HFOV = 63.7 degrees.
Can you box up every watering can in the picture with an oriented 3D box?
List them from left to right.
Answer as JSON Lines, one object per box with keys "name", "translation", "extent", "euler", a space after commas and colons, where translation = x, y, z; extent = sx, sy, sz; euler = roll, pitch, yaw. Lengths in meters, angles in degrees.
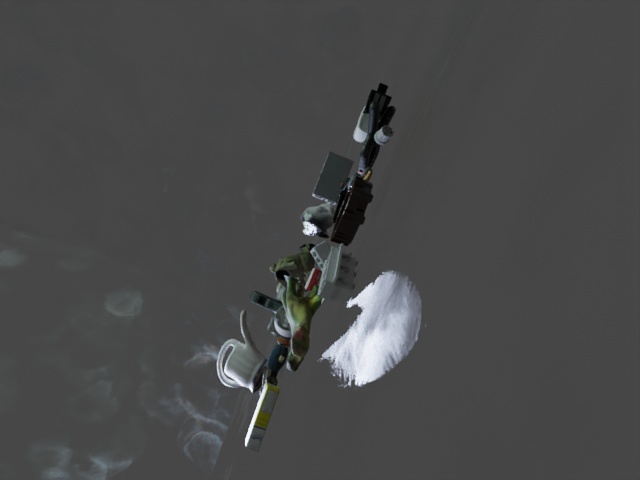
{"name": "watering can", "translation": [-0.295, 0.468, 2.076], "extent": [0.343, 0.225, 0.105], "euler": [-66, -13, 19]}

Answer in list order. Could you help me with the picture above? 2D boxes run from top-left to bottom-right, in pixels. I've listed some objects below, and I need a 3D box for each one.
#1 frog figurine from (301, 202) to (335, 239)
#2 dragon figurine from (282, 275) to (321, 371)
{"name": "frog figurine", "translation": [0.006, -0.096, 1.902], "extent": [0.136, 0.121, 0.163], "euler": [-10, 41, 45]}
{"name": "dragon figurine", "translation": [-0.066, 0.226, 1.389], "extent": [0.407, 0.122, 0.245], "euler": [135, 148, -81]}
